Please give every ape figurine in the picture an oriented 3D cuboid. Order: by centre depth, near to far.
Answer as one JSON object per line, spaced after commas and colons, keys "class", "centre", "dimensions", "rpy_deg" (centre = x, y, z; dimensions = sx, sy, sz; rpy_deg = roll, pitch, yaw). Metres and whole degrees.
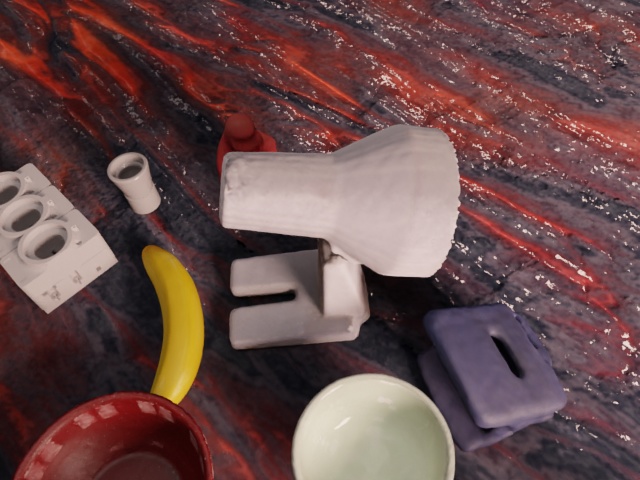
{"class": "ape figurine", "centre": [-0.085, -0.101, 0.641], "dimensions": [0.078, 0.092, 0.076], "rpy_deg": [-27, 56, -13]}

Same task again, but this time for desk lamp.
{"class": "desk lamp", "centre": [0.004, 0.002, 0.485], "dimensions": [0.203, 0.214, 0.118], "rpy_deg": [-7, 54, 1]}

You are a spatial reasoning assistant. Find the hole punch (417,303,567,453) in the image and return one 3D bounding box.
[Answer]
{"class": "hole punch", "centre": [0.141, 0.103, 0.475], "dimensions": [0.101, 0.091, 0.108], "rpy_deg": [-19, 55, -8]}
